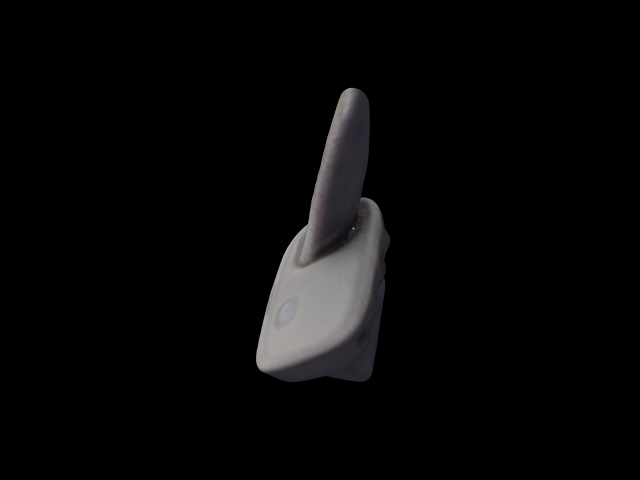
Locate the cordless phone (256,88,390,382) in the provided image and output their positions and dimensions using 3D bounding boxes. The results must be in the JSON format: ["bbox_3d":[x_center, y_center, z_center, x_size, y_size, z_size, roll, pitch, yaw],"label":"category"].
[{"bbox_3d":[0.004,0.001,0.400,0.094,0.185,0.147,4,46,5],"label":"cordless phone"}]
